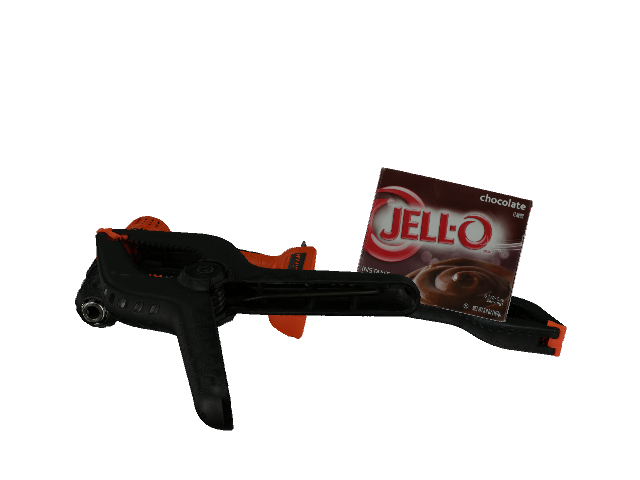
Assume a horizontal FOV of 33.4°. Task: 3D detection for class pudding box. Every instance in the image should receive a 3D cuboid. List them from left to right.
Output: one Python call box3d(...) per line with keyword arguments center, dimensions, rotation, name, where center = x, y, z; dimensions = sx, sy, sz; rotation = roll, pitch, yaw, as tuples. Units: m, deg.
box3d(center=(0.089, 0.003, 0.773), dimensions=(0.113, 0.090, 0.039), rotation=(13, 0, 5), name="pudding box")

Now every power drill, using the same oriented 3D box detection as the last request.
box3d(center=(-0.102, 0.035, 0.913), dimensions=(0.187, 0.057, 0.184), rotation=(10, 22, 3), name="power drill")

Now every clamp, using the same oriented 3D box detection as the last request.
box3d(center=(-0.057, 0.031, 0.640), dimensions=(0.164, 0.036, 0.210), rotation=(-22, 33, -35), name="clamp")
box3d(center=(0.146, 0.060, 0.992), dimensions=(0.172, 0.039, 0.120), rotation=(19, 30, 18), name="clamp")
